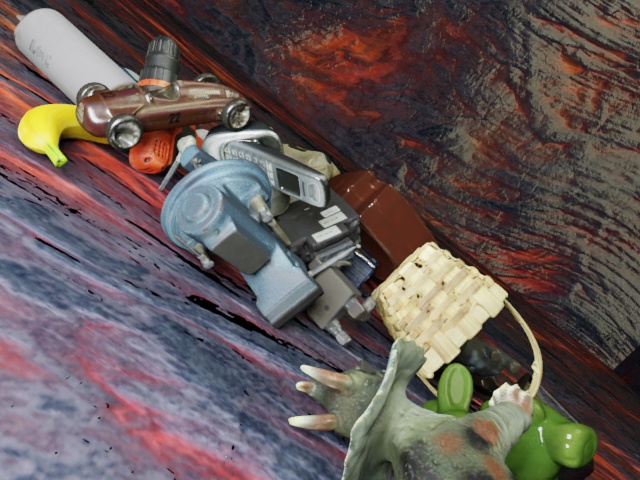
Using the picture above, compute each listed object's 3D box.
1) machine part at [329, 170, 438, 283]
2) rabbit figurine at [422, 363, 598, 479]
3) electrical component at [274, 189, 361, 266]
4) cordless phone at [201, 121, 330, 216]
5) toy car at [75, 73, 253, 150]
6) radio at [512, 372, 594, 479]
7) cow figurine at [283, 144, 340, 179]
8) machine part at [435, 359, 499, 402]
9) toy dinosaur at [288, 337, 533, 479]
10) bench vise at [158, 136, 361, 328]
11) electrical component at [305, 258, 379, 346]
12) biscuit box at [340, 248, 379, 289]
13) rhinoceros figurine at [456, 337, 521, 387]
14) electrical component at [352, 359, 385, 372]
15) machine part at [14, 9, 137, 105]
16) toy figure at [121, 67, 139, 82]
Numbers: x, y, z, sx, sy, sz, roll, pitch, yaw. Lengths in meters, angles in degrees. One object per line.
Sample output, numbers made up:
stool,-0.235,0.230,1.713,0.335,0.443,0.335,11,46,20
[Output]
machine part,0.088,-0.019,0.905,0.201,0.087,0.201,50,-16,-16
rabbit figurine,0.176,0.204,0.565,0.170,0.121,0.159,11,26,-34
electrical component,-0.009,-0.015,0.763,0.134,0.115,0.058,53,-20,43
cordless phone,-0.055,-0.068,0.681,0.184,0.089,0.146,29,-35,29
toy car,-0.169,-0.153,0.605,0.202,0.053,0.089,-19,46,-35
radio,0.326,0.279,0.793,0.131,0.073,0.229,45,15,22
cow figurine,-0.065,-0.162,1.111,0.195,0.085,0.127,20,-17,26
machine part,0.216,0.205,0.823,0.139,0.039,0.084,33,9,-18
toy dinosaur,0.118,0.220,0.366,0.192,0.131,0.405,11,33,-39
bench vise,-0.091,-0.026,0.592,0.223,0.129,0.241,26,23,-53
electrical component,0.022,0.068,0.654,0.102,0.078,0.045,40,13,30
biscuit box,-0.002,-0.003,0.861,0.203,0.063,0.059,41,12,7
rhinoceros figurine,0.255,0.184,0.915,0.190,0.073,0.112,32,17,-30
electrical component,0.060,0.160,0.585,0.063,0.021,0.094,38,14,-5
machine part,-0.319,-0.226,0.711,0.243,0.079,0.079,43,14,11
toy figure,-0.281,-0.221,0.841,0.154,0.058,0.064,21,39,-57
